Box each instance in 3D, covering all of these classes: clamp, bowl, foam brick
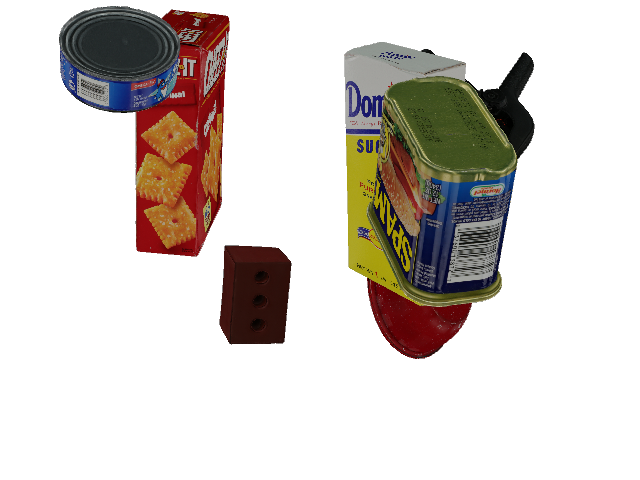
[{"bbox_3d":[0.151,-0.131,1.028,0.120,0.039,0.171,3,44,3],"label":"clamp"},{"bbox_3d":[0.125,0.052,1.211,0.055,0.162,0.161,-11,-8,42],"label":"bowl"},{"bbox_3d":[-0.059,0.048,0.960,0.053,0.078,0.051,1,14,-16],"label":"foam brick"}]

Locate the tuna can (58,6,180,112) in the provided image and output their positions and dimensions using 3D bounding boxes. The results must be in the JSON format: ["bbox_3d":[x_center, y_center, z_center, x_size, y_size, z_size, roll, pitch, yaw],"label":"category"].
[{"bbox_3d":[-0.146,-0.131,0.775,0.086,0.086,0.034,0,-43,-12],"label":"tuna can"}]

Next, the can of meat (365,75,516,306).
[{"bbox_3d":[0.064,-0.029,0.577,0.057,0.084,0.102,-6,38,-12],"label":"can of meat"}]

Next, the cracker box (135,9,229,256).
[{"bbox_3d":[-0.138,-0.113,1.088,0.072,0.214,0.164,6,22,2],"label":"cracker box"}]

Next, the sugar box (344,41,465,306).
[{"bbox_3d":[0.060,-0.050,0.784,0.048,0.176,0.093,-20,28,-31],"label":"sugar box"}]
